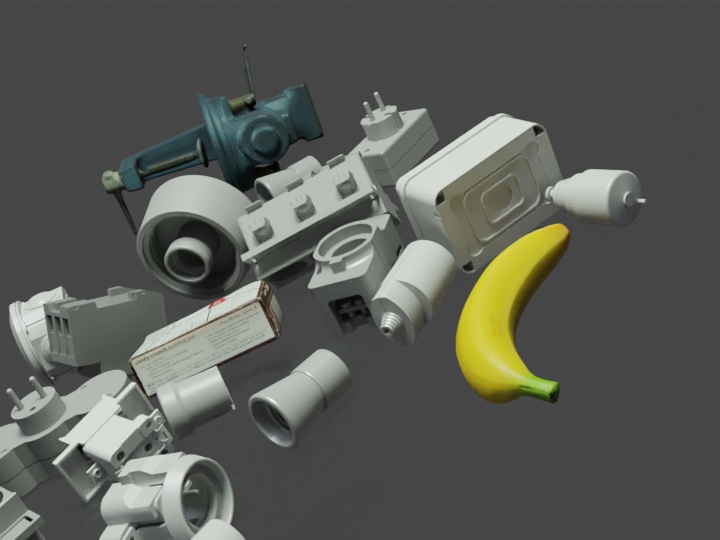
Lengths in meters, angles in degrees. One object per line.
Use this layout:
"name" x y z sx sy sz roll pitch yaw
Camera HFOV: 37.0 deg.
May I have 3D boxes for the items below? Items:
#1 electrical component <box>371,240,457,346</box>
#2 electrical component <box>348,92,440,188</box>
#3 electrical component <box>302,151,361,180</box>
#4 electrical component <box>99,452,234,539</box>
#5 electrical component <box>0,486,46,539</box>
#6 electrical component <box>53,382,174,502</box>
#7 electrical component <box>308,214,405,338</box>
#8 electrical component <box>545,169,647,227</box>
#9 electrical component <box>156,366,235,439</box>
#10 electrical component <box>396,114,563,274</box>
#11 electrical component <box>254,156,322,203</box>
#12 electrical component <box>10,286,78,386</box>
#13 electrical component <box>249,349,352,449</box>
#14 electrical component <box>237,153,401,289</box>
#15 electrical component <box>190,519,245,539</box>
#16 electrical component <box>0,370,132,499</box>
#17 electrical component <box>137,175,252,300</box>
"electrical component" 0.035 0.019 0.769 0.043 0.043 0.081 -7 31 35
"electrical component" 0.025 -0.132 1.027 0.047 0.075 0.083 -1 35 42
"electrical component" -0.018 -0.069 0.970 0.057 0.058 0.078 -19 26 8
"electrical component" -0.115 0.144 0.658 0.057 0.058 0.078 -14 28 29
"electrical component" -0.259 0.200 0.680 0.079 0.063 0.121 5 40 48
"electrical component" -0.170 0.124 0.761 0.064 0.042 0.081 9 47 44
"electrical component" 0.000 0.000 0.824 0.050 0.055 0.089 -15 28 24
"electrical component" 0.168 -0.053 0.784 0.040 0.040 0.078 -40 28 -27
"electrical component" -0.118 0.095 0.777 0.046 0.040 0.040 -24 25 -8
"electrical component" 0.093 -0.060 0.825 0.113 0.078 0.057 -35 30 -18
"electrical component" -0.066 -0.085 1.067 0.065 0.044 0.044 -32 25 -22
"electrical component" -0.270 0.058 0.945 0.051 0.080 0.080 -25 25 -8
"electrical component" -0.037 0.083 0.720 0.044 0.044 0.065 3 34 47
"electrical component" -0.037 -0.042 0.901 0.121 0.063 0.079 -28 -17 11
"electrical component" -0.092 0.172 0.604 0.044 0.044 0.065 0 31 43
"electrical component" -0.238 0.113 0.813 0.138 0.073 0.052 -28 25 -3
"electrical component" -0.144 -0.022 0.949 0.108 0.108 0.060 -15 34 23
